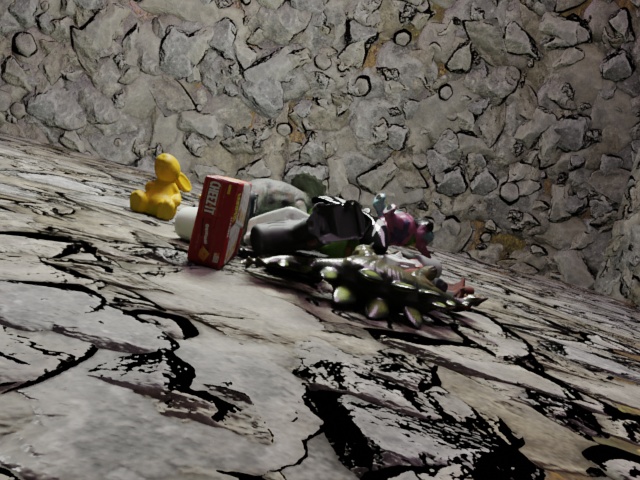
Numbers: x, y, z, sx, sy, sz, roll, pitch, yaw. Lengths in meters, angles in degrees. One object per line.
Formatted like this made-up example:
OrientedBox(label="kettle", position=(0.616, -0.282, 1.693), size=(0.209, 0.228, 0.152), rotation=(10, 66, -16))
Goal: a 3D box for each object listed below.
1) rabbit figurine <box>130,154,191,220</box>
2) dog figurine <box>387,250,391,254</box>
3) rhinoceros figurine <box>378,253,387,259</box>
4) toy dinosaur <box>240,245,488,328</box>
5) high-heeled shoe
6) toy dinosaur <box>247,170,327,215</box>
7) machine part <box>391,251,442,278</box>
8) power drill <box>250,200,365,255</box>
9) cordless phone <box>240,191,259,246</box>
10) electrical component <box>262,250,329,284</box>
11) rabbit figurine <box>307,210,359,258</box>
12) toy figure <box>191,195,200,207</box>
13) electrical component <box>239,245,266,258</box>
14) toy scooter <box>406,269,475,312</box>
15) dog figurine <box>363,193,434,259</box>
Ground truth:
OrientedBox(label="rabbit figurine", position=(-0.416, -0.147, 1.461), size=(0.122, 0.173, 0.162), rotation=(13, 9, 16))
OrientedBox(label="dog figurine", position=(0.111, 0.023, 1.676), size=(0.173, 0.121, 0.190), rotation=(15, 19, 34))
OrientedBox(label="rhinoceros figurine", position=(0.130, 0.064, 1.354), size=(0.112, 0.073, 0.190), rotation=(17, 6, 6))
OrientedBox(label="toy dinosaur", position=(0.091, 0.077, 1.004), size=(0.472, 0.105, 0.198), rotation=(10, 10, -3))
OrientedBox(label="high-heeled shoe", position=(0.071, -0.045, 1.322), size=(0.145, 0.086, 0.249), rotation=(25, 10, -26))
OrientedBox(label="toy dinosaur", position=(-0.136, -0.098, 1.427), size=(0.405, 0.192, 0.131), rotation=(5, -21, -25))
OrientedBox(label="machine part", position=(0.274, 0.078, 1.553), size=(0.243, 0.079, 0.079), rotation=(9, 8, -40))
OrientedBox(label="power drill", position=(-0.002, -0.023, 1.020), size=(0.232, 0.086, 0.207), rotation=(-7, 1, -30))
OrientedBox(label="cordless phone", position=(-0.246, -0.067, 1.281), size=(0.184, 0.146, 0.089), rotation=(10, 17, 1))
OrientedBox(label="electrical component", position=(-0.047, 0.047, 1.141), size=(0.115, 0.058, 0.134), rotation=(19, 6, 16))
OrientedBox(label="rabbit figurine", position=(-0.003, -0.004, 1.265), size=(0.170, 0.159, 0.121), rotation=(18, 15, 26))
OrientedBox(label="toy figure", position=(-0.285, -0.068, 1.502), size=(0.180, 0.082, 0.089), rotation=(10, -17, 31))
OrientedBox(label="electrical component", position=(-0.149, 0.031, 1.193), size=(0.063, 0.021, 0.094), rotation=(12, 7, -26))
OrientedBox(label="toy scooter", position=(0.255, 0.106, 1.148), size=(0.184, 0.075, 0.135), rotation=(19, -17, -7))
OrientedBox(label="dog figurine", position=(0.209, -0.009, 1.463), size=(0.219, 0.191, 0.109), rotation=(41, 4, -30))
